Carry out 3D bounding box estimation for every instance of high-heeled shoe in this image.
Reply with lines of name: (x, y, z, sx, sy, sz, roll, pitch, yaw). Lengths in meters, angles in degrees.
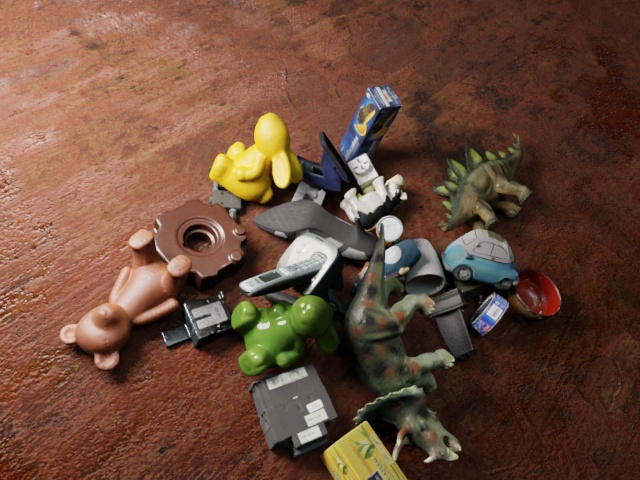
high-heeled shoe: (-0.002, -0.003, 1.088, 0.249, 0.145, 0.086, 4, 53, 18)

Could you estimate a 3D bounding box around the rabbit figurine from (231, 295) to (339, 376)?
rabbit figurine: (-0.037, 0.149, 0.878, 0.159, 0.170, 0.121, 15, 55, -40)

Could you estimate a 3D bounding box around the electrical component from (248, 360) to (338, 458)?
electrical component: (-0.041, 0.279, 0.876, 0.115, 0.058, 0.134, -13, 64, -24)

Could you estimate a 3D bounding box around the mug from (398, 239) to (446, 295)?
mug: (0.194, 0.052, 1.101, 0.110, 0.080, 0.107, -2, 49, 1)

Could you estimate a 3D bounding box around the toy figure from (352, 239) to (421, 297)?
toy figure: (0.123, 0.058, 1.045, 0.154, 0.064, 0.057, -35, 108, -2)

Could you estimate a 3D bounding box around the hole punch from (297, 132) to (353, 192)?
hole punch: (0.007, -0.153, 1.145, 0.115, 0.092, 0.142, 50, 10, -18)

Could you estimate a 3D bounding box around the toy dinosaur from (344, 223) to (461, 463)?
toy dinosaur: (0.109, 0.178, 0.923, 0.192, 0.131, 0.405, -14, 74, -33)

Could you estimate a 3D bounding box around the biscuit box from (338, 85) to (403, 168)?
biscuit box: (0.105, -0.244, 1.178, 0.059, 0.202, 0.063, -17, 67, -26)

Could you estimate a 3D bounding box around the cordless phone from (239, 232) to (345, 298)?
cordless phone: (-0.062, 0.056, 0.930, 0.184, 0.088, 0.147, -15, 22, -25)

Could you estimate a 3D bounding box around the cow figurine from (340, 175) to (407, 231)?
cow figurine: (0.133, -0.082, 1.166, 0.167, 0.068, 0.098, -25, 74, -27)

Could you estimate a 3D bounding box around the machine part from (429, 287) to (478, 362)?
machine part: (0.264, 0.167, 1.052, 0.084, 0.039, 0.139, -19, 69, 16)

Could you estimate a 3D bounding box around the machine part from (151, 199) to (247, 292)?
machine part: (-0.224, 0.006, 0.993, 0.179, 0.056, 0.179, 8, 56, -12)

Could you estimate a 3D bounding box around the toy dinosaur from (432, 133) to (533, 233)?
toy dinosaur: (0.397, -0.134, 1.273, 0.199, 0.105, 0.471, 45, 51, 16)

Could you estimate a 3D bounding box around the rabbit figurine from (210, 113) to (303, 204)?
rabbit figurine: (-0.113, -0.160, 1.055, 0.162, 0.173, 0.122, 39, 27, 9)

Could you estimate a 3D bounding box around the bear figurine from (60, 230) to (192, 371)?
bear figurine: (-0.312, 0.098, 0.861, 0.120, 0.131, 0.196, 34, 48, 13)

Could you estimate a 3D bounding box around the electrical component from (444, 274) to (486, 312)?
electrical component: (0.295, 0.106, 1.117, 0.102, 0.045, 0.078, -19, 38, -32)

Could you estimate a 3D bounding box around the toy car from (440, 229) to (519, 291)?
toy car: (0.336, 0.033, 1.104, 0.162, 0.102, 0.109, 15, 24, 5)

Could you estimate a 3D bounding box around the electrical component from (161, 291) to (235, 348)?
electrical component: (-0.208, 0.141, 0.915, 0.119, 0.047, 0.075, -13, 63, -28)

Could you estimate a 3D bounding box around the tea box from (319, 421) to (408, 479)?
tea box: (0.082, 0.378, 0.829, 0.068, 0.098, 0.170, -27, 69, -32)

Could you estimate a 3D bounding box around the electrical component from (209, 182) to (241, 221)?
electrical component: (-0.191, -0.077, 1.078, 0.063, 0.021, 0.094, 4, 58, -17)
